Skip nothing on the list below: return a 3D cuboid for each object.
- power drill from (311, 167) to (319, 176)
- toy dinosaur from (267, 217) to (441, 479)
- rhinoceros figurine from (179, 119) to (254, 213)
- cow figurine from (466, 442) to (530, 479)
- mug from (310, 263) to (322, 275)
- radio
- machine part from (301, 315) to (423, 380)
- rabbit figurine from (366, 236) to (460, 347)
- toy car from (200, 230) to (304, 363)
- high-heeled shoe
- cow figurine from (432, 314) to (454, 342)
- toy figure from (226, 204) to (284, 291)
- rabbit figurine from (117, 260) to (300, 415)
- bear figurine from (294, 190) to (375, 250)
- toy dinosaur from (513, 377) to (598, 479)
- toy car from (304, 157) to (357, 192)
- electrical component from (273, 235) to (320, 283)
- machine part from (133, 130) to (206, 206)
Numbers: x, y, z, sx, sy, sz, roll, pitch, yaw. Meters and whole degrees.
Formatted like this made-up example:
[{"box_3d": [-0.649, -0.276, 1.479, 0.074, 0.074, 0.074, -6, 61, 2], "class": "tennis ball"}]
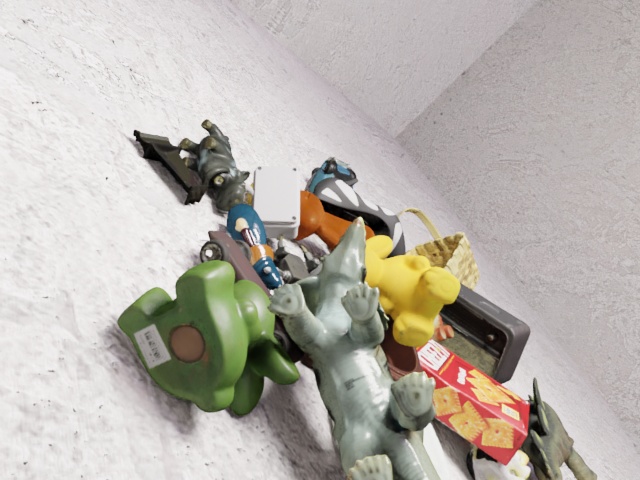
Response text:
[{"box_3d": [0.084, -0.071, 1.326, 0.207, 0.086, 0.232, 32, 25, -46], "class": "power drill"}, {"box_3d": [0.050, 0.161, 0.569, 0.192, 0.131, 0.405, 64, 6, -62], "class": "toy dinosaur"}, {"box_3d": [-0.171, -0.119, 0.897, 0.112, 0.073, 0.190, 44, 14, -43], "class": "rhinoceros figurine"}, {"box_3d": [0.298, 0.372, 0.908, 0.098, 0.068, 0.167, 48, 17, 24], "class": "cow figurine"}, {"box_3d": [0.047, 0.068, 0.918, 0.109, 0.107, 0.081, 46, 20, 3], "class": "mug"}, {"box_3d": [0.293, 0.175, 1.078, 0.073, 0.131, 0.230, -1, 27, -45], "class": "radio"}, {"box_3d": [0.059, 0.150, 0.810, 0.201, 0.087, 0.201, 37, 20, -29], "class": "machine part"}, {"box_3d": [0.097, 0.052, 0.795, 0.173, 0.121, 0.162, 20, 23, -15], "class": "rabbit figurine"}, {"box_3d": [-0.089, 0.075, 0.694, 0.202, 0.053, 0.089, 54, 15, 8], "class": "toy car"}, {"box_3d": [0.083, -0.023, 1.088, 0.145, 0.086, 0.248, -34, 93, -45], "class": "high-heeled shoe"}, {"box_3d": [0.168, 0.127, 1.073, 0.085, 0.127, 0.195, 2, 62, -63], "class": "cow figurine"}, {"box_3d": [-0.097, 0.016, 0.794, 0.064, 0.058, 0.155, 17, 38, -45], "class": "toy figure"}, {"box_3d": [-0.087, 0.093, 0.556, 0.159, 0.121, 0.170, 55, 19, 5], "class": "rabbit figurine"}, {"box_3d": [0.000, -0.007, 1.003, 0.196, 0.131, 0.120, 23, 21, -10], "class": "bear figurine"}, {"box_3d": [0.437, 0.390, 1.052, 0.198, 0.105, 0.471, 59, 11, 2], "class": "toy dinosaur"}, {"box_3d": [0.009, -0.096, 1.165, 0.109, 0.161, 0.103, 16, -9, -42], "class": "toy car"}, {"box_3d": [-0.043, 0.039, 0.877, 0.102, 0.045, 0.078, 29, 24, -43], "class": "electrical component"}, {"box_3d": [-0.222, -0.112, 0.814, 0.139, 0.039, 0.084, 51, 14, 17], "class": "machine part"}]
